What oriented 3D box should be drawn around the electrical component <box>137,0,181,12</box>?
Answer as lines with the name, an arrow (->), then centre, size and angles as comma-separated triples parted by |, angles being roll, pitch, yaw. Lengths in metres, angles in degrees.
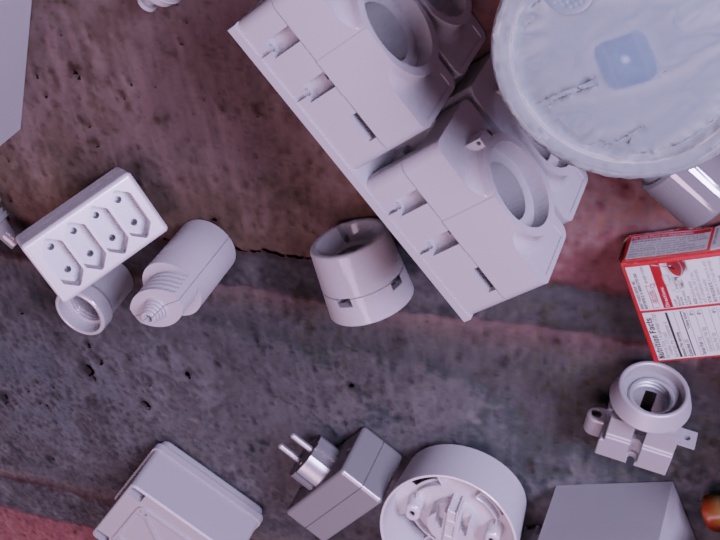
electrical component -> -0.097, -0.167, 0.583 | 0.040, 0.040, 0.078 | 45, 133, -12

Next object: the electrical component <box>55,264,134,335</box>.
electrical component -> -0.190, 0.018, 0.774 | 0.040, 0.046, 0.040 | 14, 131, 16

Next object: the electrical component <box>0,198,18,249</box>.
electrical component -> -0.272, -0.040, 0.777 | 0.061, 0.035, 0.035 | 43, 132, -14

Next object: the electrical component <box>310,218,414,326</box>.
electrical component -> 0.000, 0.000, 0.661 | 0.055, 0.055, 0.047 | -5, 120, 29

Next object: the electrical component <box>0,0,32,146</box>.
electrical component -> -0.252, -0.142, 0.636 | 0.060, 0.105, 0.186 | 27, 133, 4

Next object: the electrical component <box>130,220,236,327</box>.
electrical component -> -0.119, 0.007, 0.707 | 0.043, 0.081, 0.043 | 14, 131, 16

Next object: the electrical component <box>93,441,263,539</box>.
electrical component -> -0.155, 0.214, 0.909 | 0.109, 0.056, 0.108 | 37, 133, -5

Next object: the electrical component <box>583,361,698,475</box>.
electrical component -> 0.173, 0.088, 0.652 | 0.066, 0.048, 0.055 | 17, 139, 14

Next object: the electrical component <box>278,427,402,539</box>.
electrical component -> -0.026, 0.148, 0.798 | 0.076, 0.047, 0.083 | 39, 133, -7

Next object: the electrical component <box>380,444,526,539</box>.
electrical component -> 0.067, 0.174, 0.760 | 0.099, 0.064, 0.099 | 14, 131, 16

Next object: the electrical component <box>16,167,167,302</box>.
electrical component -> -0.184, -0.028, 0.723 | 0.047, 0.083, 0.076 | 58, 166, -23

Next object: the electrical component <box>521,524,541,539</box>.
electrical component -> 0.126, 0.212, 0.774 | 0.040, 0.046, 0.040 | 14, 131, 16

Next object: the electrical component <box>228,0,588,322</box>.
electrical component -> 0.036, -0.083, 0.540 | 0.060, 0.105, 0.186 | -26, 112, 39

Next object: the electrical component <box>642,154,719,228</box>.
electrical component -> 0.158, -0.056, 0.546 | 0.078, 0.040, 0.040 | 40, 133, -8
